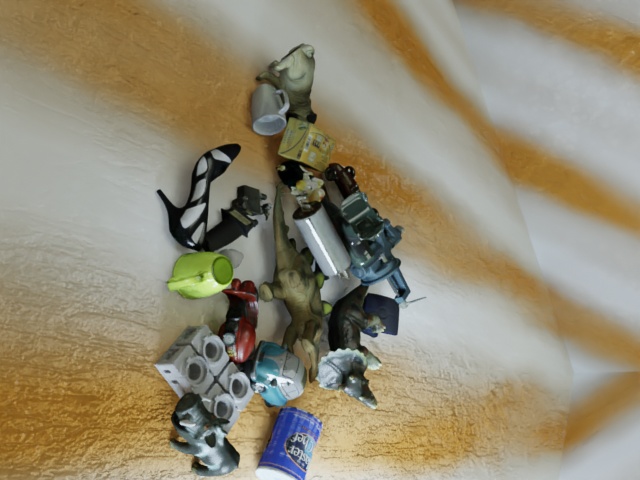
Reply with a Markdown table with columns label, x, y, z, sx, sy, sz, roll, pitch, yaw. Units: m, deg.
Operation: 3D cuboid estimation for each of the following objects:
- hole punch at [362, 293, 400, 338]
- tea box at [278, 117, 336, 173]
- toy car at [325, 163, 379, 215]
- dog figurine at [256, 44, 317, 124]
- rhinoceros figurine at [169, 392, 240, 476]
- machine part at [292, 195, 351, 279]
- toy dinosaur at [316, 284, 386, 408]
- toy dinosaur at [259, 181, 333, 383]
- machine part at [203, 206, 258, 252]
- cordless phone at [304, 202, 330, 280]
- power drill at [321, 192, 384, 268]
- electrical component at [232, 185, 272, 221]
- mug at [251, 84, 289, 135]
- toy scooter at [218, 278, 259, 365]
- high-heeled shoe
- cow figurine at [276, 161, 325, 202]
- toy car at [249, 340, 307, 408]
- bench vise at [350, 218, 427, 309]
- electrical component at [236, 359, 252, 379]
| label | x | y | z | sx | sy | sz | roll | pitch | yaw |
| --- | --- | --- | --- | --- | --- | --- | --- | --- | --- |
| hole punch | 0.164 | 0.214 | 1.530 | 0.115 | 0.092 | 0.142 | 29 | 62 | -42 |
| tea box | -0.030 | -0.235 | 1.350 | 0.169 | 0.068 | 0.098 | 15 | 95 | -69 |
| toy car | 0.084 | -0.121 | 1.387 | 0.089 | 0.053 | 0.202 | -8 | 65 | -42 |
| dog figurine | -0.041 | -0.377 | 1.355 | 0.190 | 0.172 | 0.121 | 52 | 54 | -21 |
| rhinoceros figurine | -0.209 | 0.352 | 0.963 | 0.073 | 0.112 | 0.190 | -52 | 129 | -44 |
| machine part | 0.005 | -0.002 | 1.245 | 0.243 | 0.079 | 0.079 | 60 | 39 | -27 |
| toy dinosaur | 0.076 | 0.232 | 1.375 | 0.192 | 0.131 | 0.405 | 44 | 39 | -49 |
| toy dinosaur | -0.057 | 0.098 | 1.237 | 0.198 | 0.105 | 0.470 | -29 | 108 | -70 |
| machine part | -0.198 | -0.021 | 1.125 | 0.084 | 0.039 | 0.139 | 37 | 47 | 9 |
| cordless phone | -0.003 | -0.004 | 1.373 | 0.184 | 0.089 | 0.146 | 55 | 31 | -14 |
| power drill | 0.059 | -0.045 | 1.267 | 0.086 | 0.207 | 0.232 | -34 | 88 | -23 |
| electrical component | -0.153 | -0.084 | 1.218 | 0.102 | 0.045 | 0.078 | 23 | 64 | -49 |
| mug | -0.121 | -0.323 | 1.286 | 0.080 | 0.109 | 0.107 | 9 | 60 | -42 |
| toy scooter | -0.165 | 0.150 | 1.082 | 0.135 | 0.075 | 0.184 | 83 | 12 | -58 |
| high-heeled shoe | -0.214 | -0.092 | 1.088 | 0.249 | 0.086 | 0.145 | -42 | 95 | -32 |
| cow figurine | -0.048 | -0.142 | 1.293 | 0.098 | 0.167 | 0.068 | 35 | 96 | -30 |
| toy car | -0.080 | 0.289 | 1.135 | 0.109 | 0.103 | 0.161 | -73 | 151 | -43 |
| bench vise | 0.184 | 0.071 | 1.451 | 0.240 | 0.129 | 0.224 | 58 | 40 | -13 |
| electrical component | -0.155 | 0.283 | 1.126 | 0.094 | 0.021 | 0.063 | 29 | 58 | -55 |
